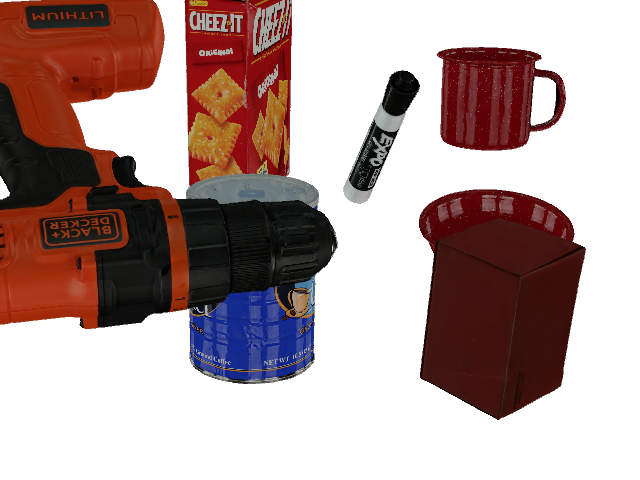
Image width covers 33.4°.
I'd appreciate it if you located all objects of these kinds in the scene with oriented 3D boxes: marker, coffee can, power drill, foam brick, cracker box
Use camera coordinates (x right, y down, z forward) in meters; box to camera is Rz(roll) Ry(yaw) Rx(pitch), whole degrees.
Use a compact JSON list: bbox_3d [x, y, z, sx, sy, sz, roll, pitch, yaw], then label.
[{"bbox_3d":[0.038,-0.064,0.673,0.020,0.020,0.121,0,-32,-15],"label":"marker"},{"bbox_3d":[-0.054,0.028,0.844,0.103,0.140,0.103,1,19,-1],"label":"coffee can"},{"bbox_3d":[-0.099,-0.043,0.524,0.184,0.188,0.057,-5,-41,-17],"label":"power drill"},{"bbox_3d":[0.086,0.036,0.513,0.052,0.078,0.051,-17,32,-40],"label":"foam brick"},{"bbox_3d":[-0.077,-0.148,1.080,0.072,0.214,0.164,7,21,12],"label":"cracker box"}]

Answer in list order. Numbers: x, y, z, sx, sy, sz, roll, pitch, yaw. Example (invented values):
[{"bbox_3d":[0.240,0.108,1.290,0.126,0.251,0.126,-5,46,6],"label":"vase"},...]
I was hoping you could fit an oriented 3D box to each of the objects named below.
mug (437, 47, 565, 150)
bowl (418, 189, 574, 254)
[{"bbox_3d":[0.163,-0.129,0.970,0.117,0.081,0.093,4,18,13],"label":"mug"},{"bbox_3d":[0.183,0.006,1.130,0.162,0.055,0.162,0,31,0],"label":"bowl"}]
